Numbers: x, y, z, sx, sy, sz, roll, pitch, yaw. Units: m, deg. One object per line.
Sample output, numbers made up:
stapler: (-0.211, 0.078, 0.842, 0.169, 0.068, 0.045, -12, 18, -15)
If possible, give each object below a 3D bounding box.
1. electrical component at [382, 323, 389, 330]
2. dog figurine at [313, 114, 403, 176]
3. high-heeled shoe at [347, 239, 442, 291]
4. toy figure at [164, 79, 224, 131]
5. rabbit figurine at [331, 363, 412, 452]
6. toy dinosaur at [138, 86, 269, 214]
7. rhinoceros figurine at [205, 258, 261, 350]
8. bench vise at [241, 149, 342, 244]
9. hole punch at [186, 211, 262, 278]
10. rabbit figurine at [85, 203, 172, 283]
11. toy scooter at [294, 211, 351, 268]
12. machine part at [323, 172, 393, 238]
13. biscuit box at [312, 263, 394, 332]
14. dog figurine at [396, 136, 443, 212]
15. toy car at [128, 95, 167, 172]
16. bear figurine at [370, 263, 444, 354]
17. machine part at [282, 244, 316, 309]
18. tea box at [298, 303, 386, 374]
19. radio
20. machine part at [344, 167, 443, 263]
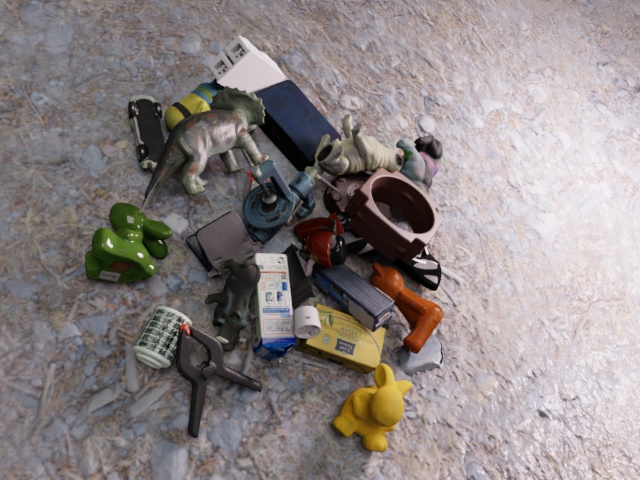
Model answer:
electrical component: (0.118, 0.169, 1.221, 0.021, 0.094, 0.063, -26, 115, -33)
dog figurine: (0.095, -0.184, 1.306, 0.190, 0.172, 0.121, 40, 19, -33)
high-heeled shoe: (0.175, 0.062, 1.292, 0.249, 0.086, 0.145, -5, 81, -16)
toy figure: (-0.294, -0.317, 1.289, 0.089, 0.082, 0.180, 28, 65, 16)
rabbit figurine: (0.124, 0.339, 1.082, 0.122, 0.173, 0.162, 37, 64, 4)
toy dinosaur: (-0.254, -0.218, 1.190, 0.405, 0.131, 0.192, -33, 106, -41)
rhinoceros figurine: (-0.171, 0.130, 1.101, 0.073, 0.112, 0.190, 17, 92, -54)
bench vise: (-0.089, -0.105, 1.184, 0.223, 0.240, 0.129, -39, 60, -6)
hole punch: (-0.216, 0.010, 1.171, 0.142, 0.092, 0.115, -34, 105, -31)
rabbit figurine: (-0.385, -0.009, 1.094, 0.159, 0.121, 0.170, 9, 49, -21)
toy scooter: (-0.003, -0.004, 1.219, 0.135, 0.075, 0.184, -1, 36, 12)
machine part: (0.101, -0.095, 1.344, 0.179, 0.056, 0.179, 8, 64, -18)
biscuit box: (0.068, 0.112, 1.181, 0.063, 0.059, 0.203, -31, 51, -29)
dog figurine: (0.267, -0.151, 1.405, 0.191, 0.108, 0.219, -12, 75, -27)
toy car: (-0.392, -0.244, 1.234, 0.073, 0.056, 0.202, -7, 70, -30)
bear figurine: (0.177, 0.150, 1.225, 0.196, 0.120, 0.132, 34, 81, 13)
machine part: (-0.052, 0.078, 1.195, 0.039, 0.084, 0.139, 12, 51, -42)
tea box: (0.049, 0.216, 1.171, 0.169, 0.068, 0.098, 21, 60, -11)
radio: (-0.061, -0.290, 1.367, 0.131, 0.073, 0.229, -38, 85, -31)
machine part: (0.171, -0.058, 1.247, 0.201, 0.087, 0.201, 39, 42, 4)
